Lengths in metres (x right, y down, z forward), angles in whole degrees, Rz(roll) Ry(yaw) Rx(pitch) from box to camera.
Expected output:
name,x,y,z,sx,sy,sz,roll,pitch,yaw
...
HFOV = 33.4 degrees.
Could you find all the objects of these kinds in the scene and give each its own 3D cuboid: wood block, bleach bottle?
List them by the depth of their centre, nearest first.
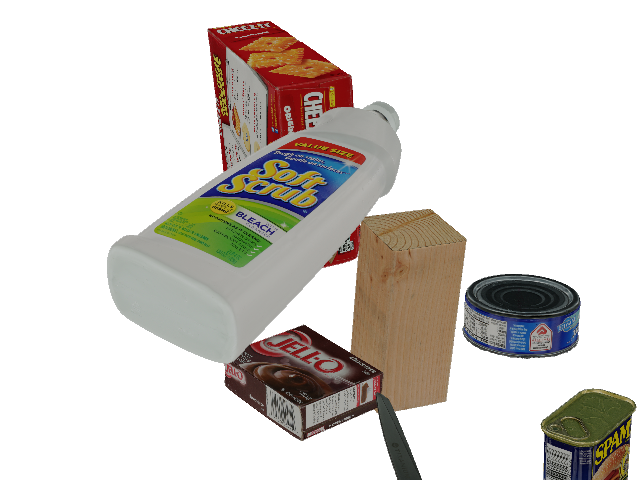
name,x,y,z,sx,sy,sz,roll,pitch,yaw
bleach bottle,-0.025,-0.027,0.720,0.103,0.068,0.250,24,45,21
wood block,0.094,0.080,1.199,0.090,0.206,0.090,-7,27,-21

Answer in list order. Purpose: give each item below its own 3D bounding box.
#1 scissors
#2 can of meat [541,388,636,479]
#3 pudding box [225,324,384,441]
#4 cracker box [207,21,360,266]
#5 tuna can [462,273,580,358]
name,x,y,z,sx,sy,sz,roll,pitch,yaw
scissors,0.075,0.156,0.600,0.096,0.016,0.201,7,32,1
can of meat,0.247,0.198,0.989,0.058,0.084,0.101,14,26,39
pudding box,-0.016,0.118,0.909,0.089,0.039,0.114,-18,31,-35
cracker box,-0.034,-0.090,0.940,0.072,0.164,0.214,-11,26,-16
tuna can,0.150,0.055,0.795,0.086,0.034,0.086,0,19,0
